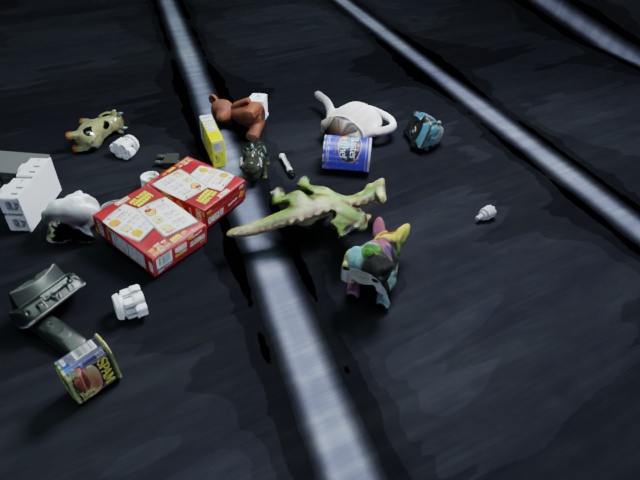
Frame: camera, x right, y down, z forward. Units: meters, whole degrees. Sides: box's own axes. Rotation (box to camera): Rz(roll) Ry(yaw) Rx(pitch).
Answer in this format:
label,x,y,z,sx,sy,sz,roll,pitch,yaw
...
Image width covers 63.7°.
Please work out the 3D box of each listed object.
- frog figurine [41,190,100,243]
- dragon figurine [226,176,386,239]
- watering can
label,x,y,z,sx,sy,sz,roll,pitch,yaw
frog figurine,-0.615,-0.078,1.283,0.137,0.163,0.120,-16,-40,10
dragon figurine,0.004,-0.062,1.236,0.416,0.120,0.244,-31,32,-35
watering can,0.079,-0.406,1.717,0.350,0.101,0.228,24,45,25
